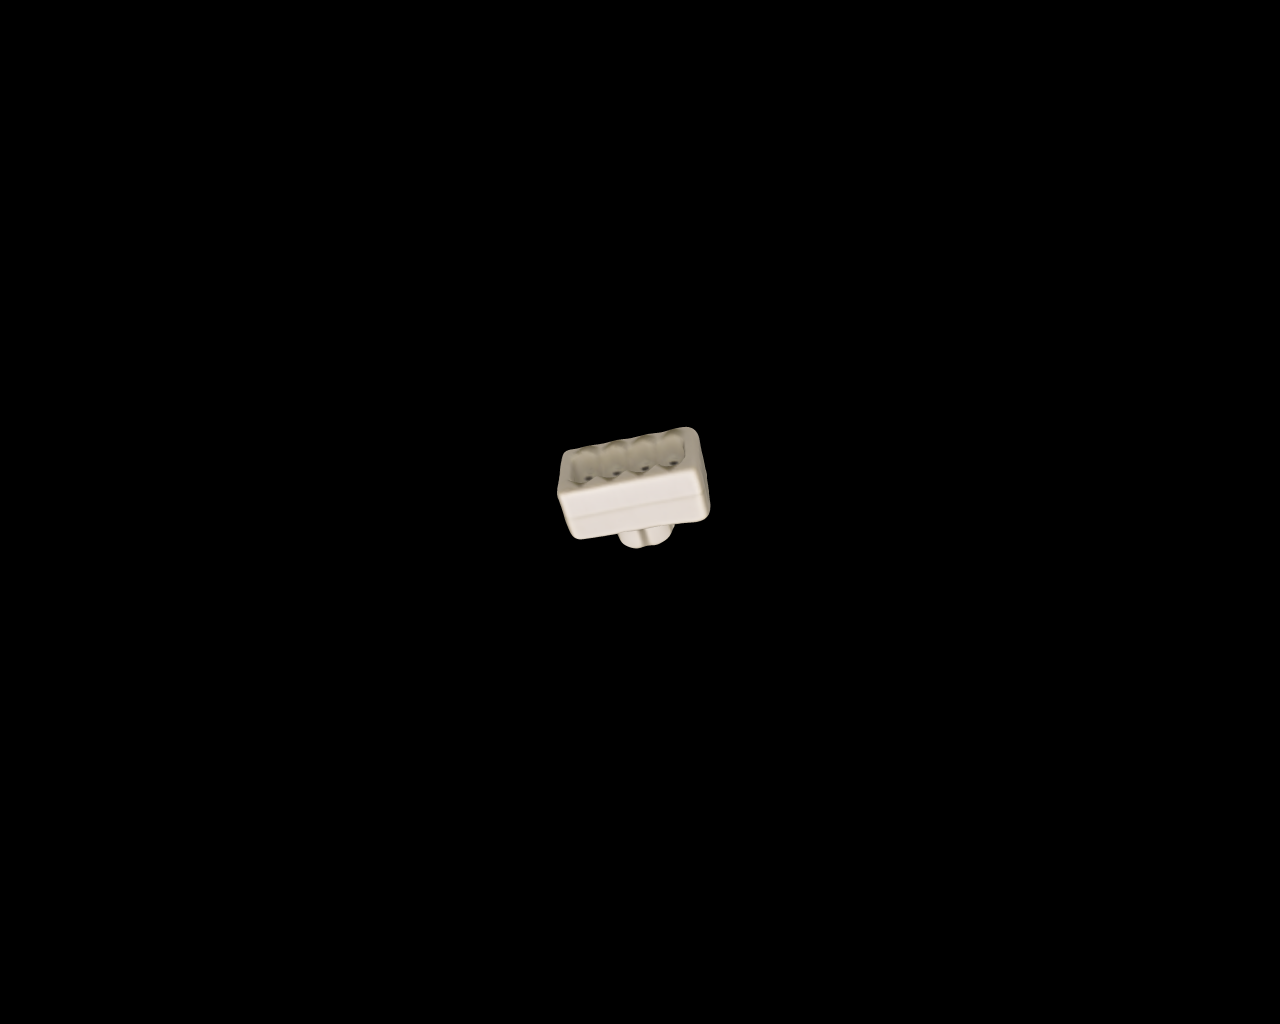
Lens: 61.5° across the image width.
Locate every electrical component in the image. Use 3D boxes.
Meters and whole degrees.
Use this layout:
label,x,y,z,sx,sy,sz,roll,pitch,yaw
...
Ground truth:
label,x,y,z,sx,sy,sz,roll,pitch,yaw
electrical component,0.001,-0.003,0.650,0.083,0.075,0.047,-10,36,8
